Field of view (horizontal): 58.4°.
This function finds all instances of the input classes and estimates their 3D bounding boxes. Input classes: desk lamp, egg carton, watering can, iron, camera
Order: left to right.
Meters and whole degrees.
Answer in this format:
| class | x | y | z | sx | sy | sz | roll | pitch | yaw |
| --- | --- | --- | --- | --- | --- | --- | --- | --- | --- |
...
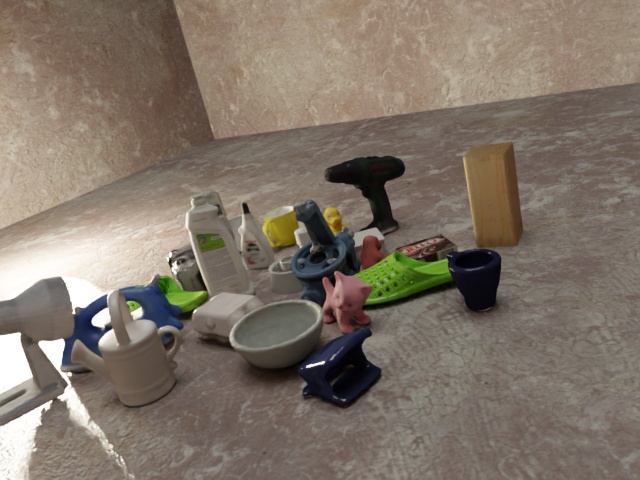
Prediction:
| class | x | y | z | sx | sy | sz | roll | pitch | yaw |
| --- | --- | --- | --- | --- | --- | --- | --- | --- | --- |
| desk lamp | -0.538 | 0.193 | 1.050 | 0.204 | 0.214 | 0.117 | -28 | 24 | -35 |
| iron | -0.413 | 0.165 | 1.148 | 0.258 | 0.142 | 0.118 | -18 | 20 | -11 |
| watering can | -0.331 | 0.179 | 0.976 | 0.173 | 0.194 | 0.100 | -25 | 22 | -27 |
| camera | -0.298 | 0.060 | 1.415 | 0.137 | 0.101 | 0.142 | -21 | 21 | -19 |
| egg carton | -0.178 | 0.155 | 1.126 | 0.149 | 0.069 | 0.107 | 1 | 25 | 35 |

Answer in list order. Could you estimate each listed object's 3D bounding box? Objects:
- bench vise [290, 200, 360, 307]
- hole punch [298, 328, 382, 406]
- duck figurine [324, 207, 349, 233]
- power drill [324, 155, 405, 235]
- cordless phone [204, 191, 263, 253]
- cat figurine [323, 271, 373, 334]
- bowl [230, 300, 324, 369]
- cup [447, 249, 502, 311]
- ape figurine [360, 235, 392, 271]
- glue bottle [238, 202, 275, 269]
| class | x | y | z | sx | sy | sz | roll | pitch | yaw |
| --- | --- | --- | --- | --- | --- | --- | --- | --- | --- |
| bench vise | -0.001 | 0.006 | 1.188 | 0.121 | 0.220 | 0.207 | -8 | 21 | 15 |
| hole punch | 0.024 | 0.185 | 0.878 | 0.100 | 0.091 | 0.109 | 6 | 28 | 44 |
| duck figurine | 0.034 | -0.045 | 1.502 | 0.077 | 0.086 | 0.104 | -19 | 20 | -14 |
| power drill | 0.124 | -0.113 | 1.444 | 0.230 | 0.209 | 0.075 | -25 | 23 | -28 |
| cordless phone | -0.241 | -0.054 | 1.563 | 0.148 | 0.185 | 0.093 | -25 | 23 | -28 |
| cat figurine | 0.045 | 0.103 | 1.047 | 0.067 | 0.118 | 0.127 | -24 | 22 | -27 |
| bowl | -0.067 | 0.174 | 0.994 | 0.167 | 0.075 | 0.167 | -12 | 20 | 5 |
| cup | 0.269 | 0.071 | 1.017 | 0.092 | 0.095 | 0.117 | -22 | 21 | -22 |
| ape figurine | 0.116 | 0.033 | 1.228 | 0.076 | 0.092 | 0.077 | -28 | 24 | -34 |
| glue bottle | -0.167 | -0.012 | 1.416 | 0.078 | 0.173 | 0.037 | -7 | 21 | 19 |
